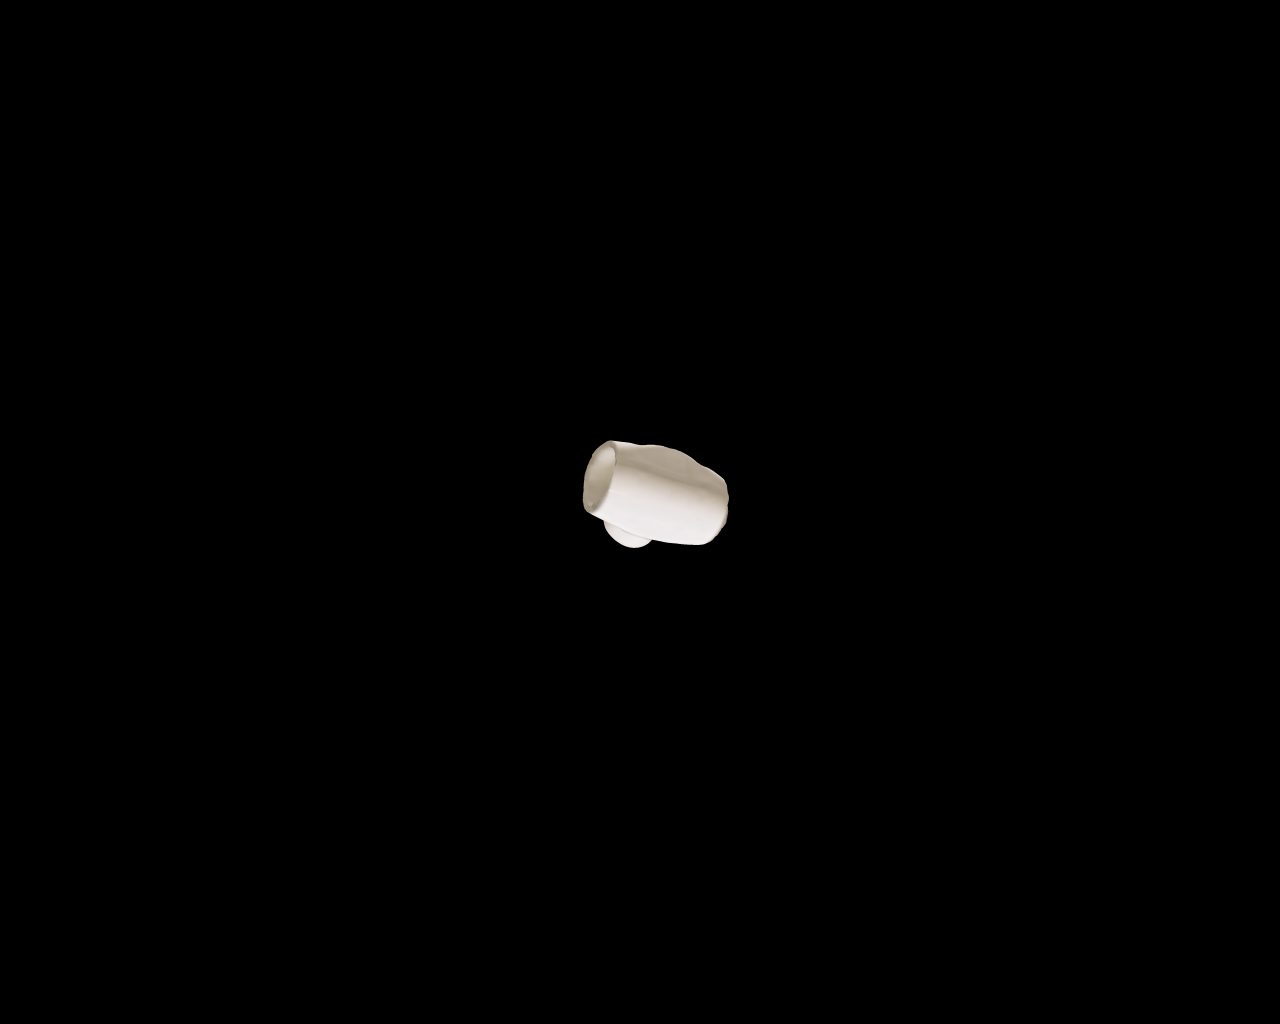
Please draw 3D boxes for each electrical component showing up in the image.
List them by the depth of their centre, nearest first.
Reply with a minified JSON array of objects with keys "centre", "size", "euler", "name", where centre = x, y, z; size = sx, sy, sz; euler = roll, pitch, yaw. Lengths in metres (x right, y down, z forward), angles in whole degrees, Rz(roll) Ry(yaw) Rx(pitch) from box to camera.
[{"centre":[0.001,-0.003,0.650],"size":[0.077,0.044,0.079],"euler":[17,-36,-24],"name":"electrical component"}]
